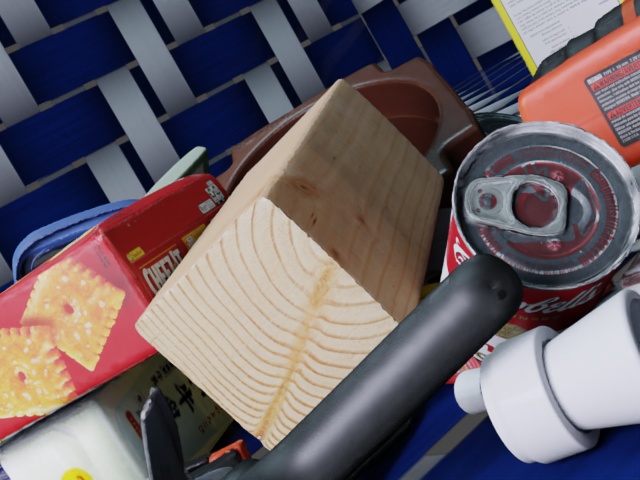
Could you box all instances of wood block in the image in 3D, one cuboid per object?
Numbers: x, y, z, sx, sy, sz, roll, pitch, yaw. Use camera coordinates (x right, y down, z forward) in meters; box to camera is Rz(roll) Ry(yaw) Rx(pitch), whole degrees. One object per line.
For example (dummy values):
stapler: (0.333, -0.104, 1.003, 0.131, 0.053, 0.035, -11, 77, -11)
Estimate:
wood block: (-0.003, 0.001, 0.547, 0.091, 0.090, 0.206, -43, 9, 23)

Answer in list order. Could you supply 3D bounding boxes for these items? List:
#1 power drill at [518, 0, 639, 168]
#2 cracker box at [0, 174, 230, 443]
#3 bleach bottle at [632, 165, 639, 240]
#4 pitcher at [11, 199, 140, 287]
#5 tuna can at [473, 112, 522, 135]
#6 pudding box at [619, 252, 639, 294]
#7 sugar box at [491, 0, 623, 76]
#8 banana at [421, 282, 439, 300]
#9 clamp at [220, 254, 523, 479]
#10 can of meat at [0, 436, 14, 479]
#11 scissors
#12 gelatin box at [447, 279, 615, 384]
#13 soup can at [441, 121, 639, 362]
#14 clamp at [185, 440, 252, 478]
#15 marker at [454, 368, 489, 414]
power drill: (0.163, -0.091, 0.526, 0.185, 0.057, 0.187, -30, 8, 37)
cracker box: (-0.153, 0.051, 0.599, 0.214, 0.072, 0.164, -29, 6, 19)
bleach bottle: (0.236, -0.062, 0.473, 0.251, 0.068, 0.102, -29, 7, 34)
pitcher: (-0.139, 0.045, 0.931, 0.242, 0.145, 0.149, -25, -20, -13)
tuna can: (0.150, -0.071, 0.838, 0.086, 0.034, 0.086, 9, 24, -4)
pudding box: (0.178, -0.005, 0.395, 0.114, 0.039, 0.089, -23, 10, 40)
sugar box: (0.193, -0.140, 0.752, 0.094, 0.176, 0.048, -23, 11, 45)
banana: (0.022, 0.061, 0.627, 0.198, 0.037, 0.069, -22, -15, 39)
clamp: (-0.016, 0.091, 0.372, 0.209, 0.036, 0.165, -37, -15, -31)
can of meat: (-0.181, 0.151, 0.733, 0.084, 0.057, 0.102, -25, 8, 29)
scissors: (-0.066, 0.106, 0.384, 0.096, 0.016, 0.201, -45, -18, -8)
gelatin box: (0.088, 0.035, 0.524, 0.089, 0.030, 0.073, -33, 7, -25)
soup can: (0.083, 0.006, 0.428, 0.068, 0.068, 0.102, -31, -22, -11)
clamp: (-0.108, 0.148, 0.498, 0.171, 0.039, 0.120, -29, 8, 6)
marker: (0.100, 0.049, 0.408, 0.020, 0.020, 0.121, -36, 8, -41)
